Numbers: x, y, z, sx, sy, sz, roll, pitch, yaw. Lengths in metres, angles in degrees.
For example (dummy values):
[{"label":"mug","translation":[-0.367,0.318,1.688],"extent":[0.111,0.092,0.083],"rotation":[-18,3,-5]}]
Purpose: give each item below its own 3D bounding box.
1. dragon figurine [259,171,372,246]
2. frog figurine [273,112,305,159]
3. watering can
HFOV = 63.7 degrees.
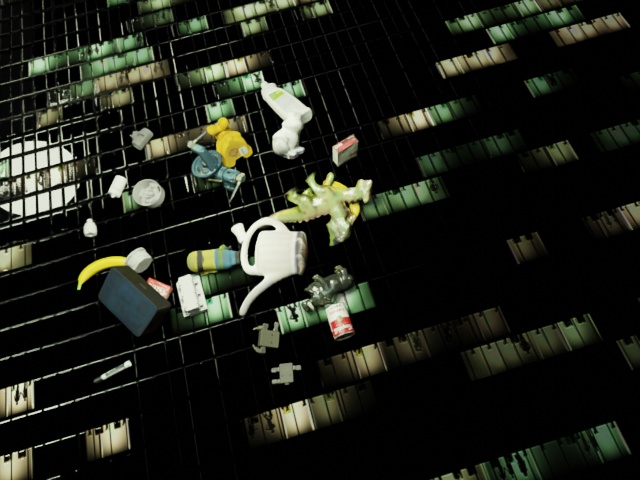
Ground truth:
[{"label":"dragon figurine","translation":[0.005,-0.089,1.767],"extent":[0.245,0.408,0.121],"rotation":[53,-172,15]},{"label":"frog figurine","translation":[-0.118,-0.386,1.884],"extent":[0.123,0.139,0.157],"rotation":[10,117,41]},{"label":"watering can","translation":[-0.152,0.083,1.693],"extent":[0.102,0.224,0.355],"rotation":[79,-168,-63]}]
